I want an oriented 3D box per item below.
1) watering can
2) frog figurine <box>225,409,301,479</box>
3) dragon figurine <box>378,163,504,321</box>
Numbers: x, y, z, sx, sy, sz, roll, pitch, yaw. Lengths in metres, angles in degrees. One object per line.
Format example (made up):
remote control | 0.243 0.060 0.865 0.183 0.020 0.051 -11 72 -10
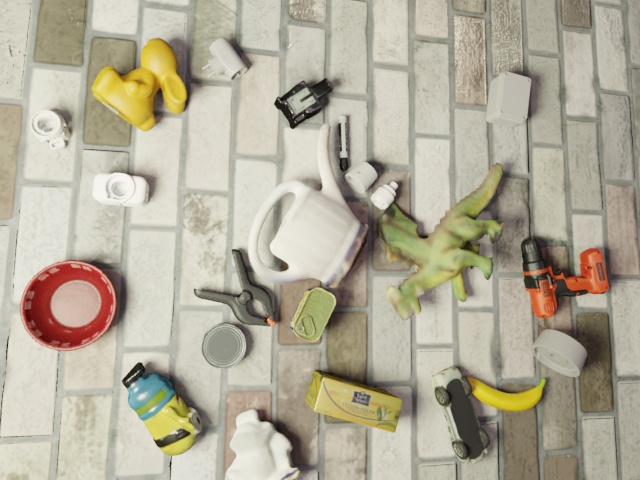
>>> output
watering can | 0.003 -0.053 1.049 0.223 0.103 0.351 32 76 -9
frog figurine | -0.122 0.414 0.979 0.138 0.120 0.162 -36 56 -6
dragon figurine | 0.248 -0.015 1.109 0.243 0.120 0.417 18 71 -2
